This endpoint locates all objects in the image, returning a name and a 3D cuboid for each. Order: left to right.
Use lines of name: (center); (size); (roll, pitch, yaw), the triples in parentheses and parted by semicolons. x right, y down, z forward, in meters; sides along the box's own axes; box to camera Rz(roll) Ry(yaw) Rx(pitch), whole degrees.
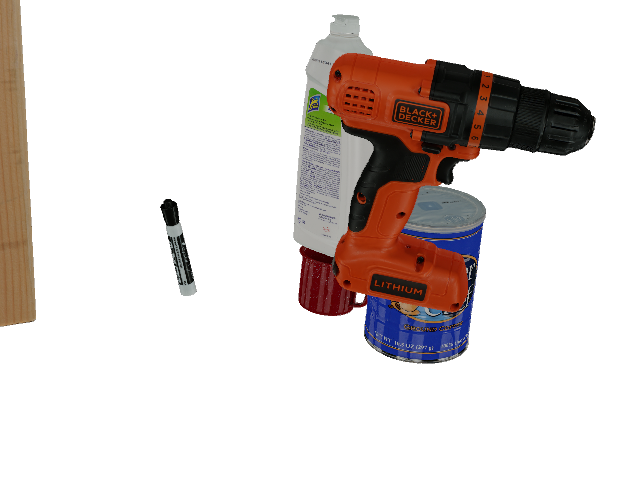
wood block: (-0.219, -0.057, 0.606); (0.090, 0.206, 0.090); (-8, 26, -25)
marker: (-0.160, 0.008, 1.200); (0.020, 0.121, 0.020); (-7, 30, 4)
mug: (0.023, 0.058, 1.500); (0.117, 0.081, 0.093); (18, 23, 26)
bleach bottle: (0.025, -0.111, 1.140); (0.103, 0.251, 0.067); (20, 24, 40)
coffee can: (0.097, 0.030, 1.008); (0.103, 0.140, 0.103); (3, 24, -1)
power drill: (0.088, -0.039, 0.773); (0.184, 0.188, 0.057); (13, 35, 6)
